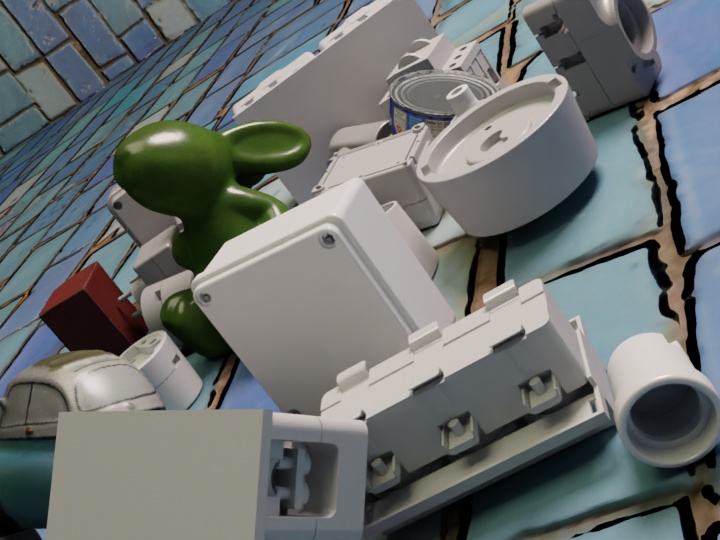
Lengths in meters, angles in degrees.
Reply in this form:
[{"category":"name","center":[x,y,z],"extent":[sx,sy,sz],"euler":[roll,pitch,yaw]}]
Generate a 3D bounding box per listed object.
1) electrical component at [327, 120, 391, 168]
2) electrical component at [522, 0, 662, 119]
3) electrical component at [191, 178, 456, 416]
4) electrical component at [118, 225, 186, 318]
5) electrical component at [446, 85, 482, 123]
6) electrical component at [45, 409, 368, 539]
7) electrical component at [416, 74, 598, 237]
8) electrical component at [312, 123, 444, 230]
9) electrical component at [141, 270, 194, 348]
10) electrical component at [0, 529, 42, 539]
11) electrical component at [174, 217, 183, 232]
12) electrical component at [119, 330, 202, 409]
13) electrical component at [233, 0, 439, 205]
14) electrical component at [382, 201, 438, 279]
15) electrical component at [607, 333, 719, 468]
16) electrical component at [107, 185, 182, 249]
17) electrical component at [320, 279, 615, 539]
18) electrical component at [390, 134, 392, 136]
[{"category":"electrical component","center":[-0.001,-0.090,0.900],"extent":[0.079,0.044,0.077],"euler":[-45,22,-21]},{"category":"electrical component","center":[0.161,-0.157,0.723],"extent":[0.056,0.089,0.050],"euler":[-18,28,41]},{"category":"electrical component","center":[-0.020,0.020,0.611],"extent":[0.109,0.108,0.056],"euler":[-24,22,30]},{"category":"electrical component","center":[-0.171,0.014,0.922],"extent":[0.077,0.065,0.047],"euler":[-32,21,12]},{"category":"electrical component","center":[0.085,-0.102,0.766],"extent":[0.048,0.062,0.048],"euler":[-31,21,14]},{"category":"electrical component","center":[-0.074,0.118,0.482],"extent":[0.186,0.060,0.105],"euler":[-10,73,50]},{"category":"electrical component","center":[0.097,-0.066,0.674],"extent":[0.108,0.060,0.108],"euler":[-31,22,14]},{"category":"electrical component","center":[0.025,-0.059,0.781],"extent":[0.096,0.061,0.061],"euler":[-15,29,28]},{"category":"electrical component","center":[-0.139,0.029,0.857],"extent":[0.047,0.055,0.055],"euler":[-25,24,19]},{"category":"electrical component","center":[-0.236,0.189,0.688],"extent":[0.062,0.048,0.048],"euler":[-35,20,25]},{"category":"electrical component","center":[-0.121,-0.039,0.902],"extent":[0.054,0.095,0.059],"euler":[-24,-12,1]},{"category":"electrical component","center":[-0.147,0.079,0.771],"extent":[0.055,0.047,0.055],"euler":[-31,22,14]},{"category":"electrical component","center":[-0.010,-0.155,0.966],"extent":[0.186,0.105,0.060],"euler":[-36,21,3]},{"category":"electrical component","center":[0.000,0.000,0.718],"extent":[0.099,0.064,0.099],"euler":[-32,8,5]},{"category":"electrical component","center":[0.119,0.050,0.427],"extent":[0.040,0.040,0.046],"euler":[-31,16,14]},{"category":"electrical component","center":[-0.165,-0.044,0.967],"extent":[0.078,0.113,0.057],"euler":[-38,18,-3]},{"category":"electrical component","center":[0.045,0.060,0.486],"extent":[0.121,0.063,0.078],"euler":[-30,22,17]},{"category":"electrical component","center":[0.040,-0.095,0.852],"extent":[0.040,0.040,0.078],"euler":[-14,30,45]}]
